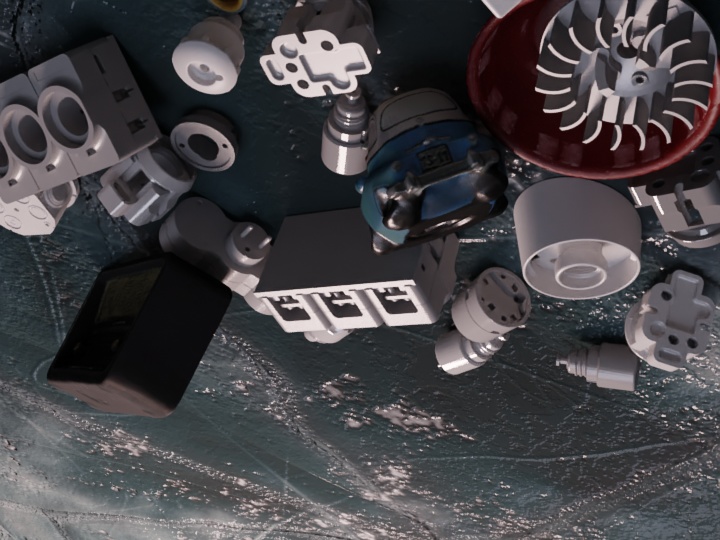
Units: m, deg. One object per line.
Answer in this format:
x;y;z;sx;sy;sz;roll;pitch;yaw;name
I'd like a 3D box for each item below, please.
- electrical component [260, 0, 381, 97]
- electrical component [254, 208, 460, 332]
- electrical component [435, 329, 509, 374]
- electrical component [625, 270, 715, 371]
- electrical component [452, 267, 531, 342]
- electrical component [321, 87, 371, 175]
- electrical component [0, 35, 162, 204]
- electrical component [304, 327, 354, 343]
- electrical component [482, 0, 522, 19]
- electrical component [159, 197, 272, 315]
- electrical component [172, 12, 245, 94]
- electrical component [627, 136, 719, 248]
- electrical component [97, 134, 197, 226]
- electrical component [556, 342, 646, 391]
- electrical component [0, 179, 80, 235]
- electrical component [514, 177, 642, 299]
-0.023;-0.159;0.738;0.078;0.057;0.058;-2;139;26;electrical component
0.000;0.000;0.907;0.150;0.089;0.061;-5;137;29;electrical component
0.105;0.069;0.992;0.040;0.040;0.078;38;140;-24;electrical component
0.249;0.045;0.873;0.058;0.078;0.057;18;165;1;electrical component
0.112;0.032;0.930;0.055;0.055;0.047;29;146;-13;electrical component
-0.008;-0.107;0.813;0.040;0.040;0.078;15;144;6;electrical component
-0.247;-0.117;0.862;0.150;0.062;0.089;-13;108;36;electrical component
-0.032;0.050;1.025;0.043;0.043;0.062;31;143;-16;electrical component
0.091;-0.200;0.635;0.077;0.065;0.047;-40;119;17;electrical component
-0.105;-0.019;0.960;0.138;0.052;0.074;32;142;-16;electrical component
-0.102;-0.160;0.768;0.048;0.062;0.048;12;143;9;electrical component
0.237;-0.053;0.761;0.078;0.058;0.057;-10;132;33;electrical component
-0.175;-0.077;0.903;0.057;0.078;0.058;-39;86;27;electrical component
0.216;0.084;0.962;0.078;0.040;0.040;6;142;17;electrical component
-0.302;-0.073;0.979;0.080;0.051;0.080;12;143;9;electrical component
0.171;-0.022;0.845;0.099;0.064;0.099;2;149;2;electrical component
